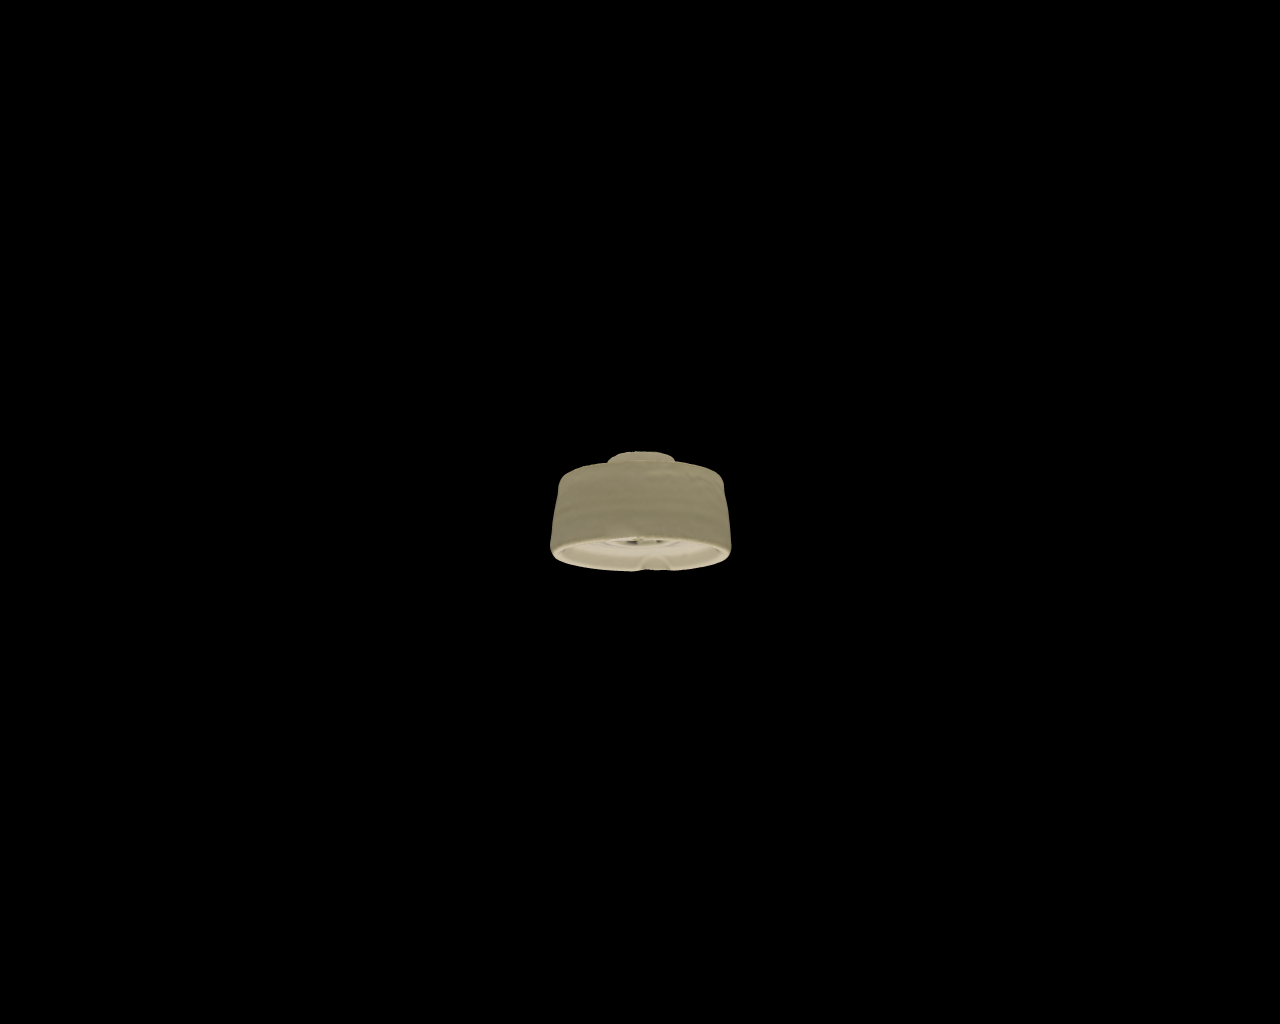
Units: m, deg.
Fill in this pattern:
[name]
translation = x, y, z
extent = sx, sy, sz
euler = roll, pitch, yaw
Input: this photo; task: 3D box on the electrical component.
[electrical component]
translation = 0.001, -0.003, 0.650
extent = 0.108, 0.060, 0.108
euler = 0, -13, 0
